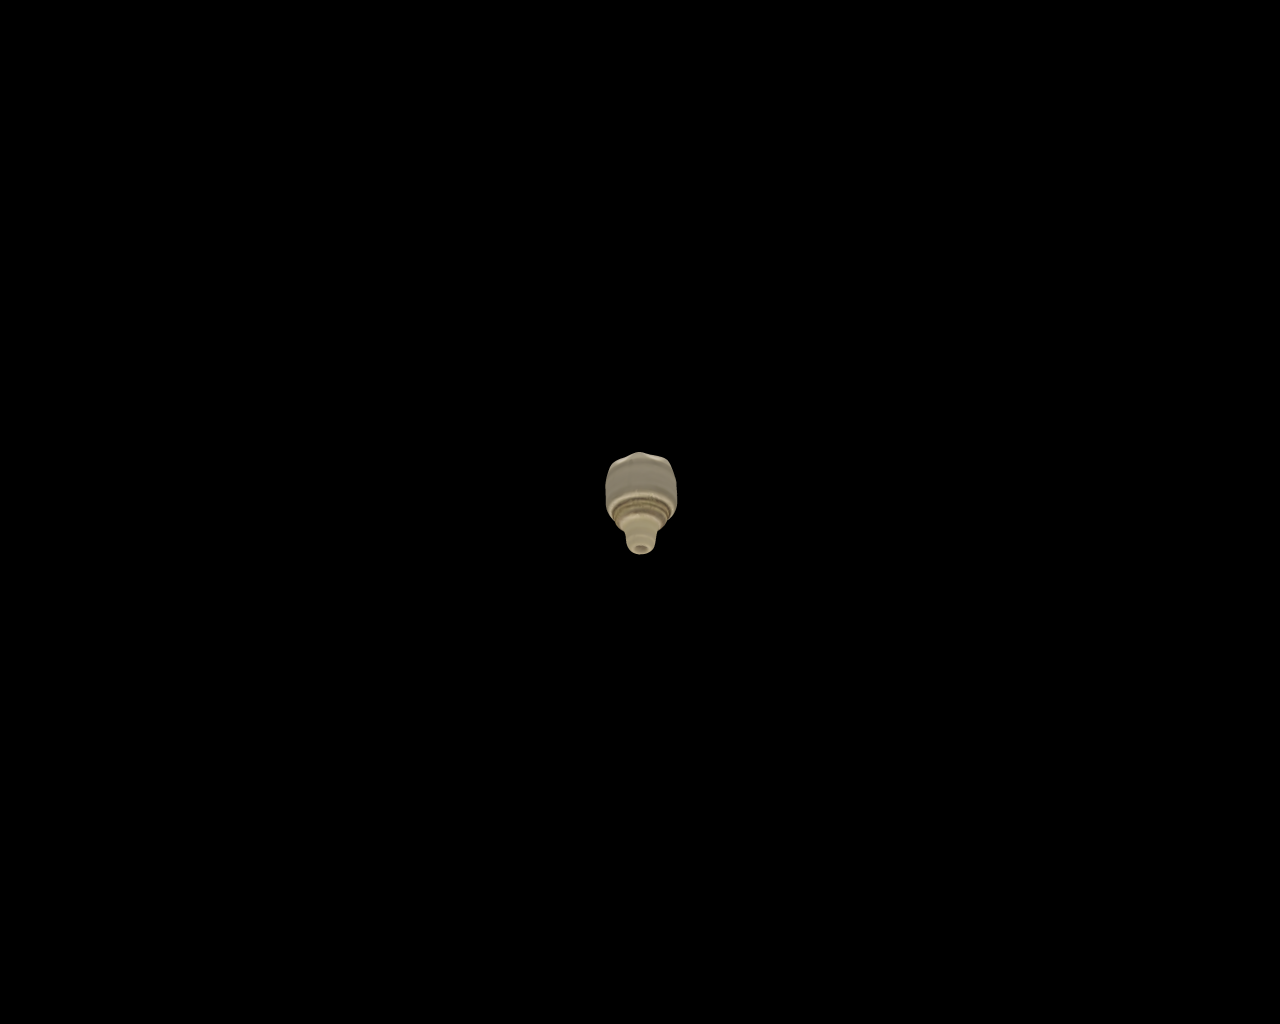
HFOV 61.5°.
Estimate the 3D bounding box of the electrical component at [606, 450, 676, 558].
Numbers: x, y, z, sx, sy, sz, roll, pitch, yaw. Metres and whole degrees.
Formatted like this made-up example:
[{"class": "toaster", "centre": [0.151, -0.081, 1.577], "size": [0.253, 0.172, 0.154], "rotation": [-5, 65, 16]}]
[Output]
[{"class": "electrical component", "centre": [0.001, -0.003, 0.650], "size": [0.043, 0.062, 0.043], "rotation": [0, -34, 0]}]
